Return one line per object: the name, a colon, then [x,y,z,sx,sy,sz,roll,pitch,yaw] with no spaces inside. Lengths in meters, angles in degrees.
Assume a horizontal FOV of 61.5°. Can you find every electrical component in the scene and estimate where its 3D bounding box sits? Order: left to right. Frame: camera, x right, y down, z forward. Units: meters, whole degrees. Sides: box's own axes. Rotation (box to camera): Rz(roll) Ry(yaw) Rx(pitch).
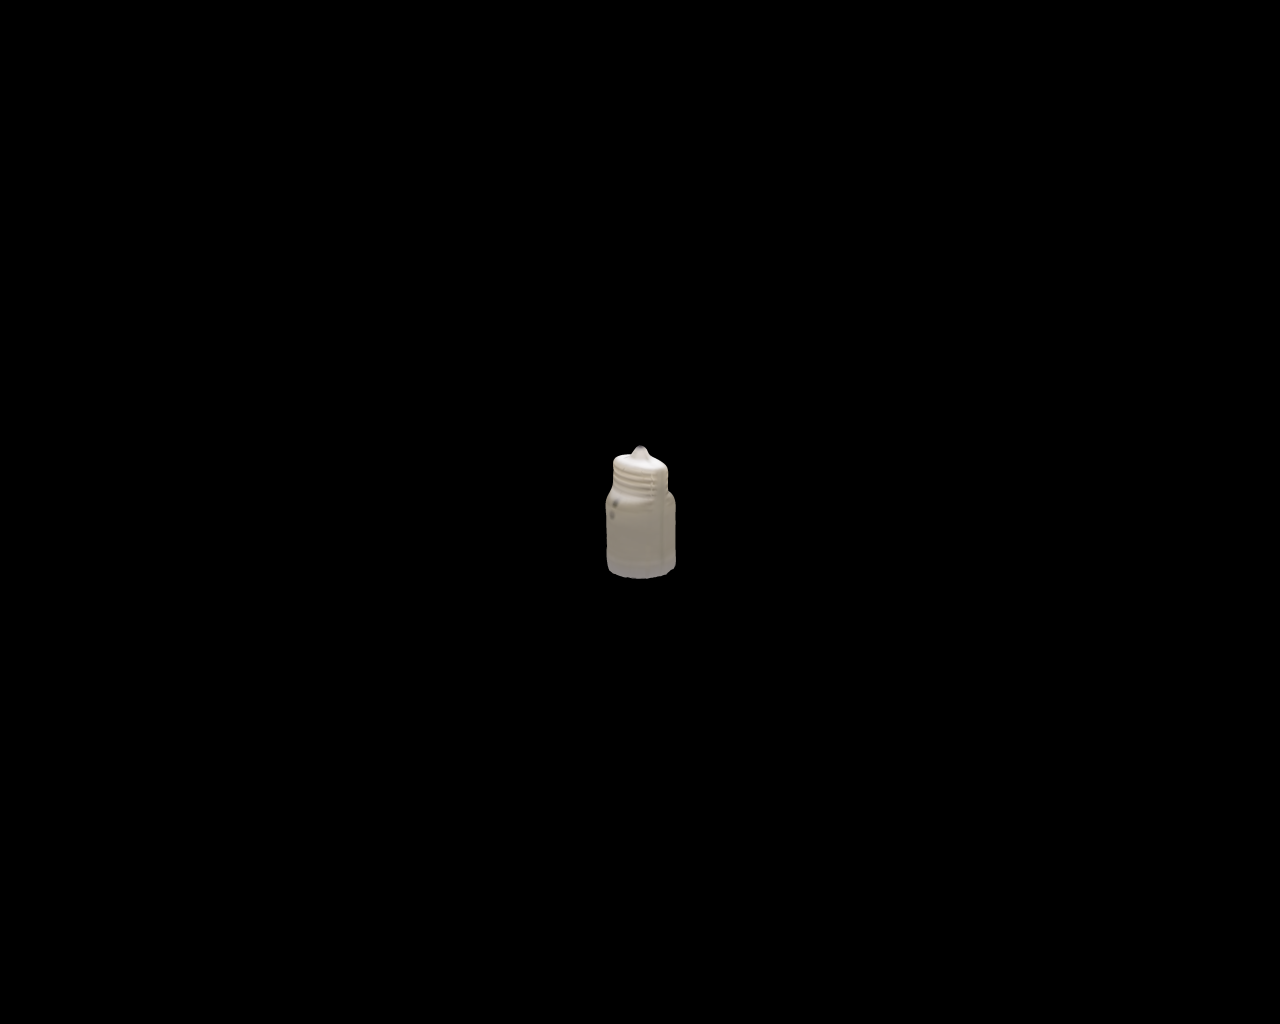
electrical component: [0.001,-0.003,0.650,0.043,0.080,0.043,0,18,0]
